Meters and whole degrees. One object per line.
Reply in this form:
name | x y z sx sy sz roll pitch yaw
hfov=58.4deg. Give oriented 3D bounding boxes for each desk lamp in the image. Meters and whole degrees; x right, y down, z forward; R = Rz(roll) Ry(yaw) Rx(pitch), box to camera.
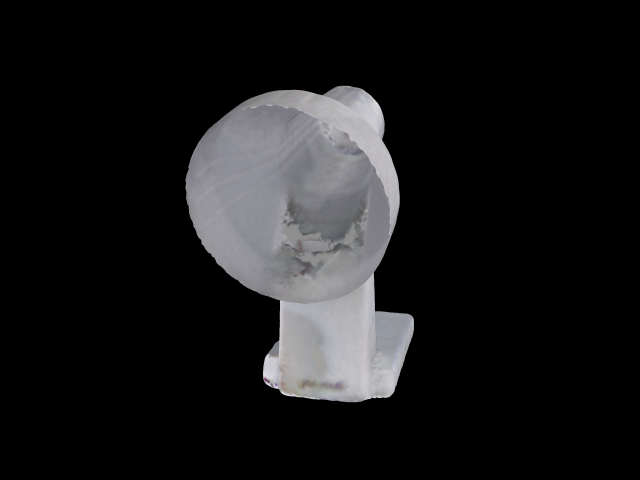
desk lamp | 0.004 0.001 0.400 0.117 0.213 0.203 4 14 15
